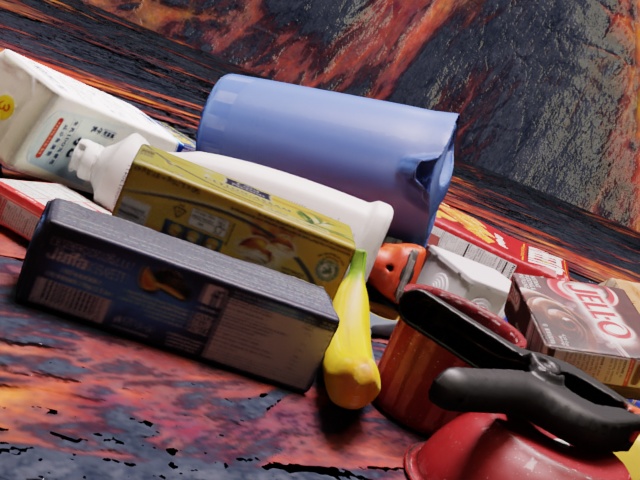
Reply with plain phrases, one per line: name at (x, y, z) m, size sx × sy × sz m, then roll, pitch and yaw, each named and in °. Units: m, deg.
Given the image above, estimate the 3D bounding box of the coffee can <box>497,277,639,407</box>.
coffee can at (0.214, 0.106, 0.863) m, size 0.140 × 0.103 × 0.102 m, roll 31°, pitch 14°, yaw 32°

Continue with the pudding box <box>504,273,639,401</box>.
pudding box at (0.189, 0.068, 0.769) m, size 0.090 × 0.039 × 0.113 m, roll 7°, pitch 27°, yaw -7°

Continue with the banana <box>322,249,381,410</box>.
banana at (0.019, 0.073, 0.733) m, size 0.037 × 0.070 × 0.198 m, roll -1°, pitch 22°, yaw 0°

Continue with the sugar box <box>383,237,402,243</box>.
sugar box at (-0.005, -0.024, 1.107) m, size 0.176 × 0.048 × 0.093 m, roll 19°, pitch 20°, yaw 15°

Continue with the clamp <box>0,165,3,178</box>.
clamp at (-0.303, -0.092, 0.917) m, size 0.164 × 0.036 × 0.209 m, roll 33°, pitch 11°, yaw 9°

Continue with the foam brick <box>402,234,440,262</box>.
foam brick at (0.097, 0.015, 1.174) m, size 0.051 × 0.053 × 0.078 m, roll 24°, pitch 13°, yaw 5°

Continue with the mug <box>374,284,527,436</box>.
mug at (0.089, 0.086, 0.762) m, size 0.093 × 0.081 × 0.117 m, roll 26°, pitch 13°, yaw 11°

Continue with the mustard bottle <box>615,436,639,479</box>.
mustard bottle at (0.176, 0.133, 0.771) m, size 0.192 × 0.058 × 0.096 m, roll 31°, pitch -4°, yaw 38°

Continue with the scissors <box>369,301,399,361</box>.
scissors at (0.047, 0.078, 0.881) m, size 0.096 × 0.016 × 0.202 m, roll 16°, pitch 13°, yaw -23°

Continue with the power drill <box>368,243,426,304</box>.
power drill at (-0.006, 0.001, 0.988) m, size 0.187 × 0.057 × 0.184 m, roll 19°, pitch 2°, yaw -8°

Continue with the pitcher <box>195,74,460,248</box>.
pitcher at (0.010, -0.083, 1.050) m, size 0.243 × 0.149 × 0.145 m, roll 15°, pitch 48°, yaw 10°

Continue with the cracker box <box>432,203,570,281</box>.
cracker box at (0.192, 0.019, 1.291) m, size 0.214 × 0.072 × 0.164 m, roll 26°, pitch 12°, yaw 7°

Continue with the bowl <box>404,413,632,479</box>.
bowl at (0.135, 0.146, 0.655) m, size 0.162 × 0.055 × 0.162 m, roll 22°, pitch 12°, yaw -5°

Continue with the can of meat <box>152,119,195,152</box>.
can of meat at (-0.185, -0.098, 1.129) m, size 0.102 × 0.057 × 0.083 m, roll 32°, pitch 12°, yaw 36°

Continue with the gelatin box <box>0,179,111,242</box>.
gelatin box at (-0.199, -0.017, 0.800) m, size 0.073 × 0.030 × 0.089 m, roll 28°, pitch 10°, yaw 22°

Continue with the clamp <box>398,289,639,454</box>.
clamp at (0.125, 0.091, 0.644) m, size 0.171 × 0.039 × 0.120 m, roll 24°, pitch 25°, yaw -6°

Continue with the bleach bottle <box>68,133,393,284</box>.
bleach bottle at (-0.075, -0.027, 0.850) m, size 0.251 × 0.102 × 0.068 m, roll 23°, pitch 1°, yaw -1°

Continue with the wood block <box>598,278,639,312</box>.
wood block at (0.303, 0.103, 1.009) m, size 0.205 × 0.091 × 0.090 m, roll 10°, pitch 56°, yaw -49°
